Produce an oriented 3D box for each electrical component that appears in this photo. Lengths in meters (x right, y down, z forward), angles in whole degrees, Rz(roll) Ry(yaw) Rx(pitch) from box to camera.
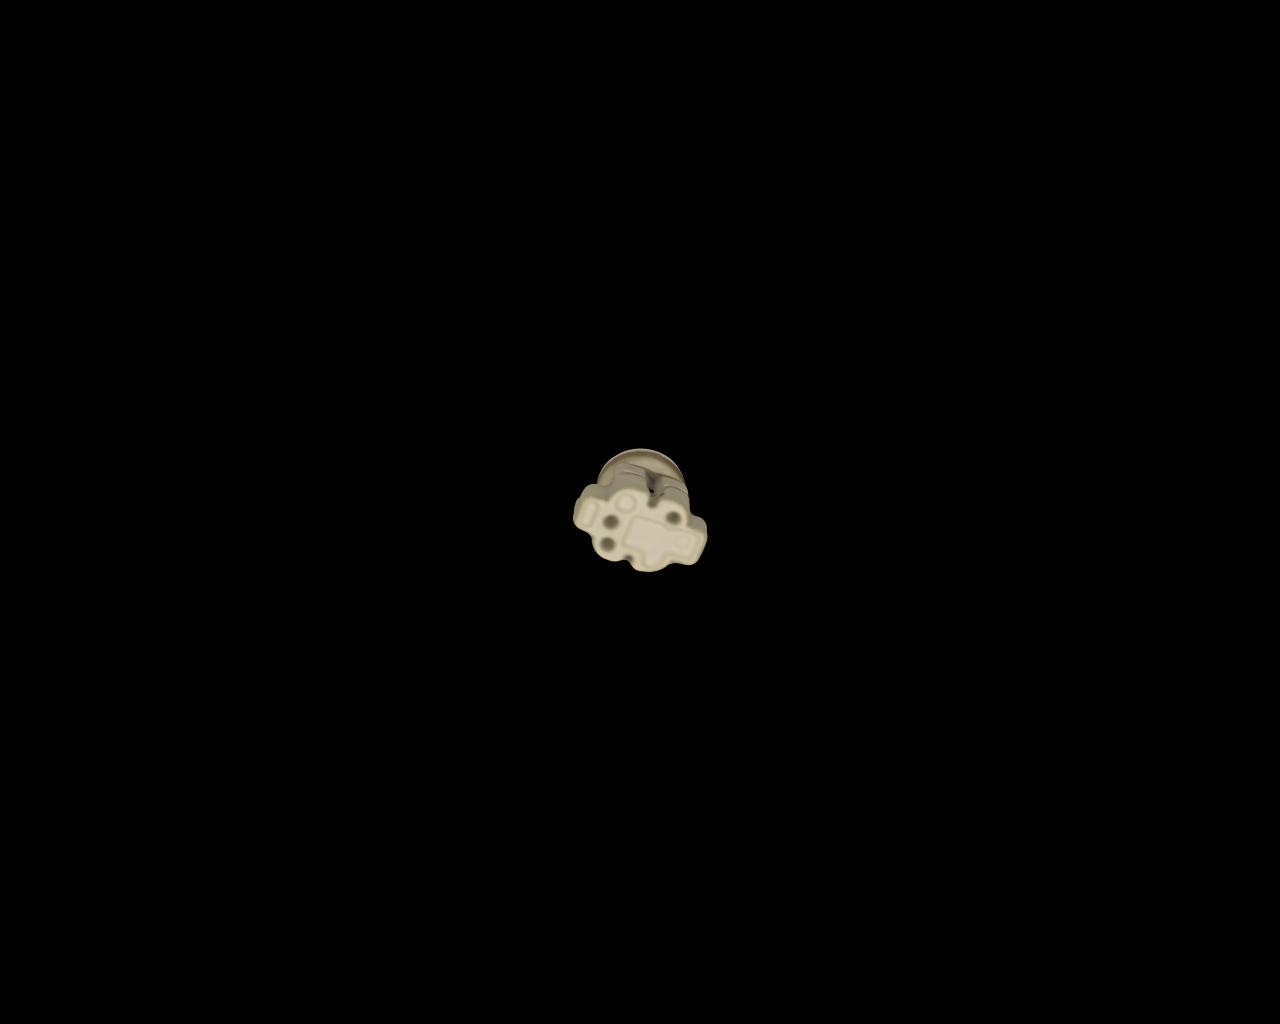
[{"bbox_3d":[0.001,-0.003,0.650,0.078,0.058,0.057,18,29,-10],"label":"electrical component"}]
